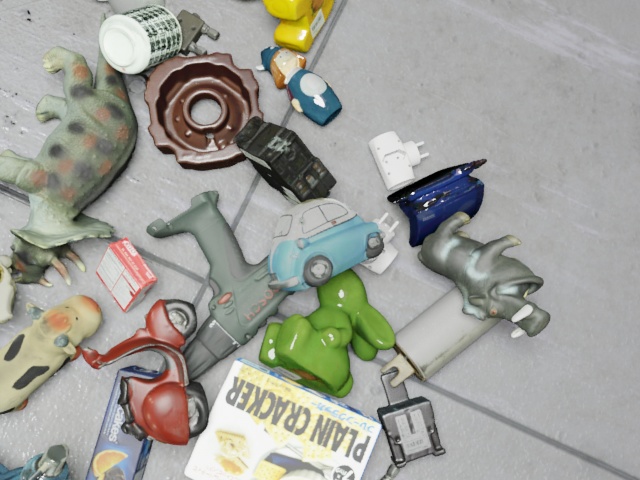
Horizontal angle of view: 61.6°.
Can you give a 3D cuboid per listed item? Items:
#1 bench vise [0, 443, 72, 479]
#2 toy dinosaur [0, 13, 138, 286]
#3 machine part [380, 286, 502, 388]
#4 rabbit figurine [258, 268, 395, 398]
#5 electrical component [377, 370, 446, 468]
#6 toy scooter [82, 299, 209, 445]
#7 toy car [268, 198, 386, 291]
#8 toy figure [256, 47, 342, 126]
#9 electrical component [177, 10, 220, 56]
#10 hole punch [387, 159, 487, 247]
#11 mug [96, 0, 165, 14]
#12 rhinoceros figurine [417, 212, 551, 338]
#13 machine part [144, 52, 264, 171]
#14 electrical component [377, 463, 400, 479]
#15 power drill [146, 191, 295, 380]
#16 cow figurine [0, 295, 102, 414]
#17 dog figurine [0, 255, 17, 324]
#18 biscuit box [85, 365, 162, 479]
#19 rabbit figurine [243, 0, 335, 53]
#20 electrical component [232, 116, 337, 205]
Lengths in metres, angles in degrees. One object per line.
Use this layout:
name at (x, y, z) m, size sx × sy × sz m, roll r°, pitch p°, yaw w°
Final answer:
bench vise at (-0.400, 0.299, 0.651) m, size 0.241 × 0.129 × 0.223 m, roll 36°, pitch 118°, yaw 12°
toy dinosaur at (-0.330, -0.127, 0.746) m, size 0.192 × 0.131 × 0.404 m, roll 29°, pitch 76°, yaw -11°
machine part at (0.185, 0.117, 0.754) m, size 0.243 × 0.079 × 0.079 m, roll -37°, pitch 85°, yaw -7°
rabbit figurine at (0.022, 0.112, 0.727) m, size 0.159 × 0.121 × 0.170 m, roll 28°, pitch 63°, yaw -5°
electrical component at (0.120, 0.243, 0.746) m, size 0.075 × 0.048 × 0.119 m, roll -12°, pitch 84°, yaw -6°
toy scooter at (-0.212, 0.168, 0.656) m, size 0.135 × 0.075 × 0.183 m, roll -7°, pitch 88°, yaw -27°
toy car at (-0.001, -0.002, 0.688) m, size 0.162 × 0.109 × 0.102 m, roll -26°, pitch 97°, yaw -22°
toy figure at (-0.032, -0.239, 0.806) m, size 0.154 × 0.058 × 0.064 m, roll 47°, pitch 43°, yaw 6°
electrical component at (-0.206, -0.319, 0.823) m, size 0.094 × 0.021 × 0.063 m, roll 30°, pitch 81°, yaw 2°
hole punch at (0.169, -0.049, 0.763) m, size 0.142 × 0.116 × 0.092 m, roll -23°, pitch 92°, yaw -6°
mug at (-0.291, -0.379, 0.785) m, size 0.110 × 0.107 × 0.080 m, roll 5°, pitch 80°, yaw -5°
rhinoceros figurine at (0.215, 0.046, 0.699) m, size 0.112 × 0.073 × 0.190 m, roll -43°, pitch 59°, yaw -14°
machine part at (-0.167, -0.186, 0.789) m, size 0.179 × 0.056 × 0.179 m, roll 1°, pitch 82°, yaw -4°
electrical component at (0.099, 0.369, 0.726) m, size 0.078 × 0.045 × 0.102 m, roll 40°, pitch 81°, yaw 2°
power drill at (-0.151, 0.050, 0.743) m, size 0.232 × 0.086 × 0.207 m, roll -36°, pitch 81°, yaw -9°
cow figurine at (-0.368, 0.143, 0.692) m, size 0.195 × 0.127 × 0.085 m, roll -42°, pitch 89°, yaw -6°
dog figurine at (-0.475, 0.118, 0.698) m, size 0.121 × 0.190 × 0.172 m, roll 44°, pitch 43°, yaw 5°
biscuit box at (-0.260, 0.272, 0.712) m, size 0.063 × 0.059 × 0.202 m, roll 14°, pitch 81°, yaw -1°
rabbit figurine at (-0.066, -0.390, 0.799) m, size 0.173 × 0.121 × 0.162 m, roll 24°, pitch 87°, yaw 19°
electrical component at (-0.044, -0.100, 0.744) m, size 0.058 × 0.134 × 0.115 m, roll -48°, pitch 44°, yaw -6°
